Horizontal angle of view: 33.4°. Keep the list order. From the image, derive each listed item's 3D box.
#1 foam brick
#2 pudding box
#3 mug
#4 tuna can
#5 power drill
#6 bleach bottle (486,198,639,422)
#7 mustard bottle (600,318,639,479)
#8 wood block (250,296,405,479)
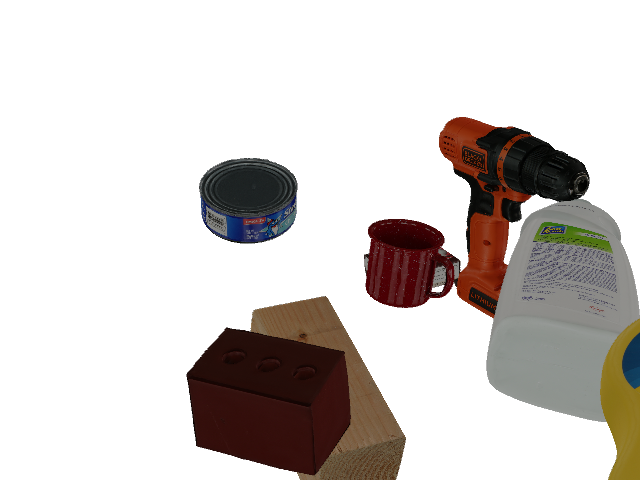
[{"bbox_3d":[-0.028,0.090,0.604,0.078,0.051,0.053,9,30,21],"label":"foam brick"},{"bbox_3d":[0.132,0.039,1.535,0.113,0.039,0.090,-15,24,-19],"label":"pudding box"},{"bbox_3d":[0.109,0.032,1.288,0.117,0.081,0.093,20,27,27],"label":"mug"},{"bbox_3d":[-0.063,-0.035,0.938,0.086,0.034,0.086,1,38,-1],"label":"tuna can"},{"bbox_3d":[0.183,-0.014,1.009,0.057,0.188,0.185,-16,26,-25],"label":"power drill"},{"bbox_3d":[0.186,0.031,0.772,0.103,0.068,0.250,13,27,13],"label":"bleach bottle"},{"bbox_3d":[0.189,0.087,0.532,0.096,0.058,0.191,5,40,11],"label":"mustard bottle"},{"bbox_3d":[0.001,0.165,1.116,0.090,0.090,0.206,-10,43,-20],"label":"wood block"}]
